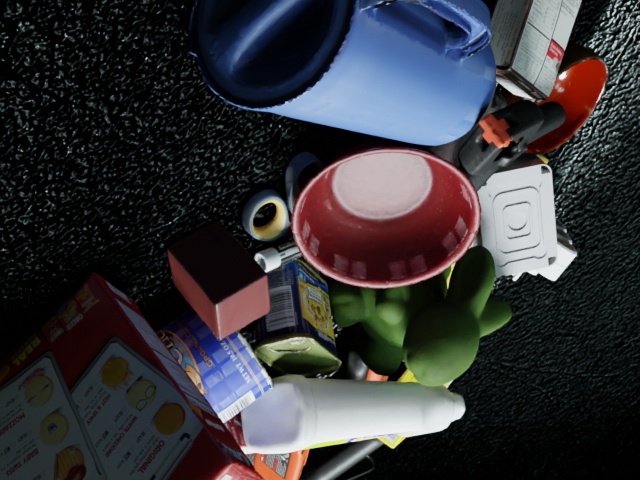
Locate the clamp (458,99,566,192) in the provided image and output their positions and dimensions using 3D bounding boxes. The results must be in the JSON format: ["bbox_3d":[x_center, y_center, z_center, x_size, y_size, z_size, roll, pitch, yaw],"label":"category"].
[{"bbox_3d":[0.163,-0.089,0.902,0.120,0.039,0.171,-44,173,1],"label":"clamp"}]

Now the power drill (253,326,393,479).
[{"bbox_3d":[0.007,0.191,1.161,0.187,0.057,0.184,-40,152,-38],"label":"power drill"}]

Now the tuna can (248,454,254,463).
[{"bbox_3d":[-0.092,0.223,1.143,0.086,0.034,0.086,-28,145,-22],"label":"tuna can"}]

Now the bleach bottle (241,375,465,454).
[{"bbox_3d":[0.051,0.166,1.042,0.250,0.068,0.103,4,163,-38],"label":"bleach bottle"}]

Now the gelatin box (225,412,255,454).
[{"bbox_3d":[-0.078,0.163,1.036,0.030,0.089,0.073,-34,155,32],"label":"gelatin box"}]

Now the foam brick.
[{"bbox_3d":[-0.084,0.033,0.889,0.053,0.078,0.051,-29,144,-22],"label":"foam brick"}]

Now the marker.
[{"bbox_3d":[-0.006,0.001,0.958,0.120,0.020,0.020,-22,143,-36],"label":"marker"}]

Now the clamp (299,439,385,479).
[{"bbox_3d":[-0.010,0.301,1.310,0.210,0.036,0.164,-29,159,-8],"label":"clamp"}]

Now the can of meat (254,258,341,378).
[{"bbox_3d":[-0.024,0.071,0.979,0.057,0.084,0.102,-16,153,16],"label":"can of meat"}]

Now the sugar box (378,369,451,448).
[{"bbox_3d":[0.111,0.186,1.253,0.093,0.048,0.176,-54,165,7],"label":"sugar box"}]

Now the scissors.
[{"bbox_3d":[-0.030,0.005,0.970,0.096,0.016,0.202,-28,145,-28],"label":"scissors"}]

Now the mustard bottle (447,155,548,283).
[{"bbox_3d":[0.175,-0.014,1.132,0.096,0.058,0.192,25,109,-39],"label":"mustard bottle"}]

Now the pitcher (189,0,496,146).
[{"bbox_3d":[0.040,-0.139,0.766,0.242,0.149,0.145,8,121,-55],"label":"pitcher"}]

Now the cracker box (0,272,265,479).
[{"bbox_3d":[-0.166,0.156,0.813,0.164,0.214,0.072,-44,147,1],"label":"cracker box"}]

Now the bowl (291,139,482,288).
[{"bbox_3d":[0.055,-0.033,0.922,0.162,0.055,0.162,-1,134,-1],"label":"bowl"}]

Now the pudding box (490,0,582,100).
[{"bbox_3d":[0.184,-0.188,0.926,0.089,0.039,0.113,19,88,-54],"label":"pudding box"}]

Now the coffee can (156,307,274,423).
[{"bbox_3d":[-0.126,0.129,0.932,0.140,0.103,0.103,-36,147,-12],"label":"coffee can"}]
